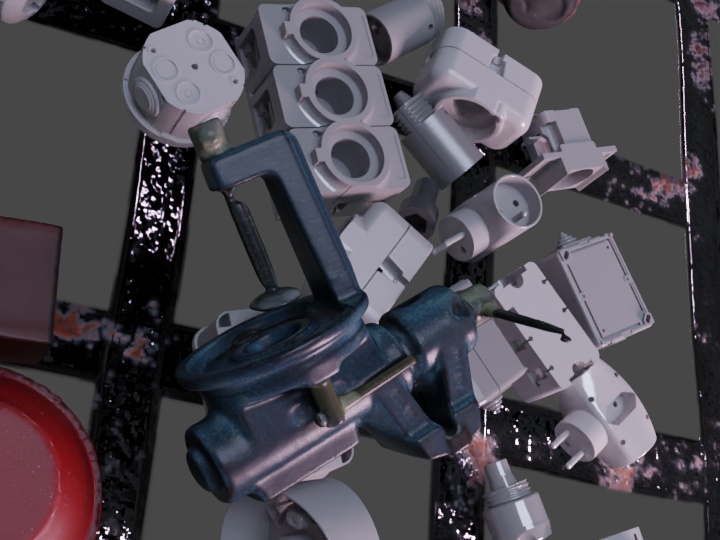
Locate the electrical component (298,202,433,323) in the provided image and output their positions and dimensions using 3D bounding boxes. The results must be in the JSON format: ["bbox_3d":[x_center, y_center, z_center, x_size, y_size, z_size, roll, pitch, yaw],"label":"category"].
[{"bbox_3d":[0.000,0.000,0.771,0.059,0.054,0.095,42,57,-7],"label":"electrical component"}]

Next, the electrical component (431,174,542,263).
[{"bbox_3d":[0.087,-0.031,0.815,0.079,0.077,0.043,-28,85,-33],"label":"electrical component"}]

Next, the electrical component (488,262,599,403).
[{"bbox_3d":[0.126,0.049,0.816,0.050,0.056,0.089,-35,89,-33],"label":"electrical component"}]

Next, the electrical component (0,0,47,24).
[{"bbox_3d":[-0.244,-0.202,0.731,0.062,0.048,0.048,42,57,1],"label":"electrical component"}]

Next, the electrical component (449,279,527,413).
[{"bbox_3d":[0.068,0.067,0.775,0.061,0.062,0.096,-31,87,-33],"label":"electrical component"}]

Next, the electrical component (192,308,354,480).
[{"bbox_3d":[-0.059,0.084,0.704,0.078,0.057,0.113,-6,73,-29],"label":"electrical component"}]

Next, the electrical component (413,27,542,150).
[{"bbox_3d":[0.095,-0.144,0.878,0.095,0.054,0.059,29,60,-14],"label":"electrical component"}]

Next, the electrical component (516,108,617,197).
[{"bbox_3d":[0.170,-0.101,0.908,0.081,0.042,0.063,-9,73,-31],"label":"electrical component"}]

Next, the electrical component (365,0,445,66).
[{"bbox_3d":[0.038,-0.201,0.878,0.081,0.043,0.043,-32,87,-33],"label":"electrical component"}]

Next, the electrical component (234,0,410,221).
[{"bbox_3d":[-0.028,-0.119,0.799,0.089,0.062,0.150,-6,73,-29],"label":"electrical component"}]

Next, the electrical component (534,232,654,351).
[{"bbox_3d":[0.174,0.017,0.851,0.062,0.061,0.096,-18,79,-32],"label":"electrical component"}]

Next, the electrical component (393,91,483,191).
[{"bbox_3d":[0.055,-0.107,0.849,0.081,0.043,0.043,50,57,-2],"label":"electrical component"}]

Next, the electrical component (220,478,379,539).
[{"bbox_3d":[-0.034,0.177,0.659,0.064,0.099,0.099,-8,74,-36],"label":"electrical component"}]

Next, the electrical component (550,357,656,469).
[{"bbox_3d":[0.176,0.119,0.822,0.079,0.043,0.077,-37,91,-30],"label":"electrical component"}]

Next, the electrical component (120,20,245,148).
[{"bbox_3d":[-0.124,-0.132,0.760,0.080,0.051,0.080,10,66,-24],"label":"electrical component"}]

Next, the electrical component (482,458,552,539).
[{"bbox_3d":[0.107,0.166,0.767,0.043,0.043,0.062,-13,76,-31],"label":"electrical component"}]

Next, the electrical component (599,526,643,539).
[{"bbox_3d":[0.189,0.231,0.772,0.042,0.064,0.081,-8,74,-30],"label":"electrical component"}]

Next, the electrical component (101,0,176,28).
[{"bbox_3d":[-0.191,-0.249,0.765,0.150,0.062,0.089,24,61,-18],"label":"electrical component"}]
